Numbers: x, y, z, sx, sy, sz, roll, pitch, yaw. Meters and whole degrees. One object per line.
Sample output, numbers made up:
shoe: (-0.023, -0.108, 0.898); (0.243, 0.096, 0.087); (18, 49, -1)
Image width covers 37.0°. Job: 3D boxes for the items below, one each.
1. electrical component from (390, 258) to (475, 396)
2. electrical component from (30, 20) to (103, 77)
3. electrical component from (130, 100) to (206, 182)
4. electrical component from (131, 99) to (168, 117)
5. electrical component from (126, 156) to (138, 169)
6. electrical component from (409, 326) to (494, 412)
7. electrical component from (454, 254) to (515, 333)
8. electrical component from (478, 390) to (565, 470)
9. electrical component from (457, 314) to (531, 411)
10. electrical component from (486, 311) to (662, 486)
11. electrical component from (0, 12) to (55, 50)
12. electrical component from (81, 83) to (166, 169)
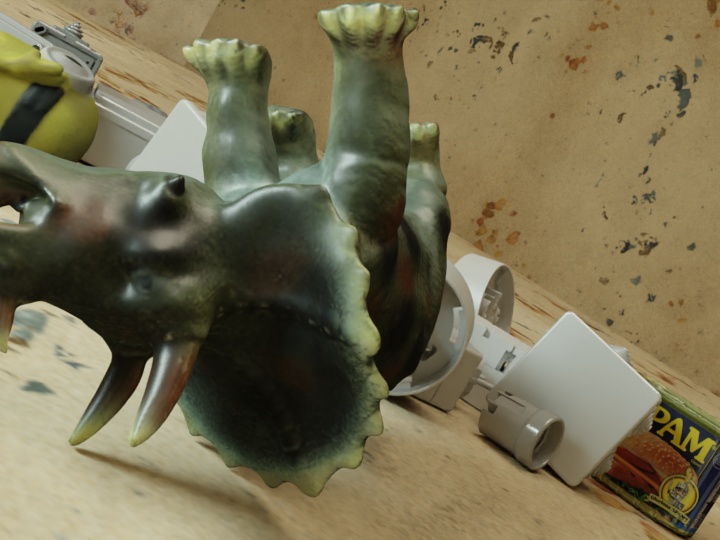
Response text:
electrical component: (0.025, 0.031, 0.695); (0.099, 0.099, 0.064); (30, 13, -1)
electrical component: (-0.260, -0.166, 0.905); (0.062, 0.096, 0.061); (28, 4, -20)
electrical component: (-0.093, -0.037, 0.640); (0.099, 0.099, 0.048); (49, 19, 27)
electrical component: (-0.199, -0.126, 1.035); (0.057, 0.058, 0.078); (30, 7, 18)
electrical component: (-0.155, -0.065, 0.852); (0.065, 0.044, 0.044); (28, 6, 25)
electrical component: (0.064, 0.068, 0.779); (0.076, 0.047, 0.083); (27, 8, -21)
electrical component: (0.108, 0.037, 0.989); (0.064, 0.099, 0.099); (26, 5, 26)
electrical component: (0.109, 0.107, 0.727); (0.046, 0.040, 0.040); (29, 5, 36)
electrical component: (0.109, 0.081, 0.835); (0.089, 0.055, 0.050); (32, 7, 12)
electrical component: (0.154, 0.092, 0.765); (0.099, 0.099, 0.048); (46, 8, 21)
electrical component: (-0.283, -0.158, 0.827); (0.113, 0.078, 0.057); (32, 4, 15)
electrical component: (-0.194, -0.109, 0.934); (0.109, 0.056, 0.108); (28, 7, -18)
